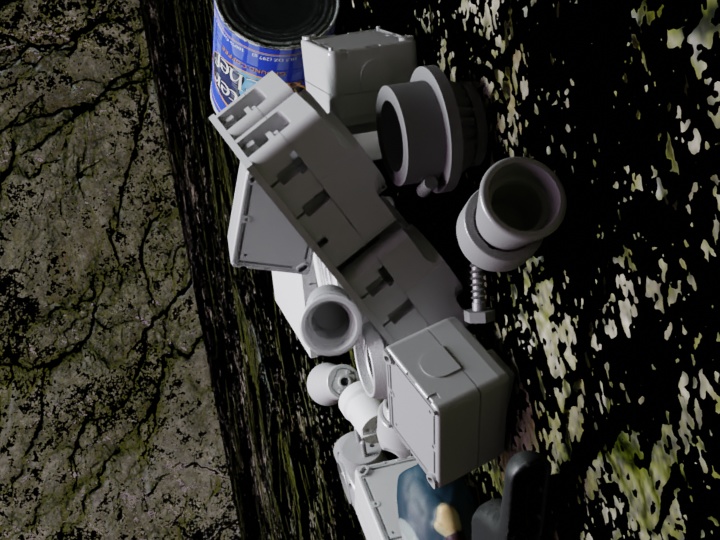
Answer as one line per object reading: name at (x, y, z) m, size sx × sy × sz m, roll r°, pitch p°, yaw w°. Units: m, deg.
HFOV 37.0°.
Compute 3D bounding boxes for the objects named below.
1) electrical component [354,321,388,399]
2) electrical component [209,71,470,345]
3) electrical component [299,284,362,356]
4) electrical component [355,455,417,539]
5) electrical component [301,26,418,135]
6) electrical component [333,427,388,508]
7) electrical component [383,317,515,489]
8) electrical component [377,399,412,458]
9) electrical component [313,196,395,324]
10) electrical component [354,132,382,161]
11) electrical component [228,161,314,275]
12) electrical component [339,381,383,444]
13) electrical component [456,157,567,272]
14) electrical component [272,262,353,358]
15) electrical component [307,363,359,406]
electrical component at (0.030, 0.062, 0.785) m, size 0.058 × 0.057 × 0.078 m, roll 102°, pitch 153°, yaw -58°
electrical component at (-0.008, -0.034, 0.698) m, size 0.186 × 0.060 × 0.105 m, roll 52°, pitch 179°, yaw -31°
electrical component at (-0.022, 0.033, 0.781) m, size 0.065 × 0.044 × 0.044 m, roll -104°, pitch 6°, yaw -79°
electrical component at (0.034, 0.194, 0.857) m, size 0.096 × 0.062 × 0.061 m, roll -117°, pitch 21°, yaw -49°
electrical component at (-0.002, -0.134, 0.753) m, size 0.096 × 0.062 × 0.061 m, roll -133°, pitch 35°, yaw -66°
electrical component at (0.004, 0.178, 0.995) m, size 0.077 × 0.044 × 0.079 m, roll -117°, pitch 14°, yaw -49°
electrical component at (0.057, 0.086, 0.678) m, size 0.061 × 0.061 × 0.096 m, roll 50°, pitch 155°, yaw 39°
electrical component at (0.035, 0.111, 0.830) m, size 0.043 × 0.043 × 0.062 m, roll -117°, pitch 23°, yaw -50°
electrical component at (0.000, 0.000, 0.857) m, size 0.078 × 0.057 × 0.113 m, roll 174°, pitch 86°, yaw -76°
electrical component at (-0.006, -0.099, 0.827) m, size 0.040 × 0.046 × 0.040 m, roll 169°, pitch 90°, yaw -76°
electrical component at (-0.063, -0.053, 0.822) m, size 0.061 × 0.062 × 0.096 m, roll -109°, pitch 29°, yaw -61°
electrical component at (0.007, 0.128, 0.965) m, size 0.046 × 0.040 × 0.040 m, roll -127°, pitch 29°, yaw -49°
electrical component at (0.076, -0.027, 0.554) m, size 0.055 × 0.045 × 0.045 m, roll 116°, pitch 141°, yaw -68°
electrical component at (-0.039, 0.008, 1.010) m, size 0.150 × 0.062 × 0.089 m, roll -132°, pitch 34°, yaw -65°
electrical component at (-0.024, 0.113, 1.078) m, size 0.065 × 0.044 × 0.044 m, roll 155°, pitch 104°, yaw -71°
